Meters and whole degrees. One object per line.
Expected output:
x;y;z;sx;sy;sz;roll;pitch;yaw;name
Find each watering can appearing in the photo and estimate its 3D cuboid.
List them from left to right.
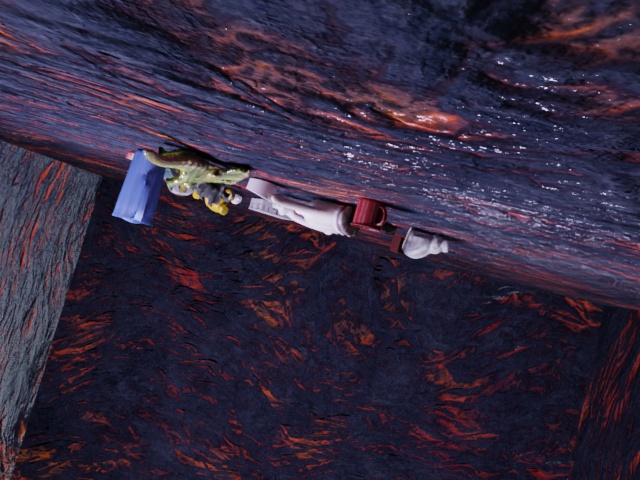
0.005;-0.087;1.725;0.225;0.104;0.346;12;178;31;watering can

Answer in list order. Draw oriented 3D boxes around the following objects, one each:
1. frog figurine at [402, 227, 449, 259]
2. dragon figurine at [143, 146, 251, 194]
0.390;0.025;1.903;0.160;0.124;0.135;26;159;12;frog figurine
-0.319;-0.205;1.455;0.243;0.122;0.410;-3;179;0;dragon figurine
